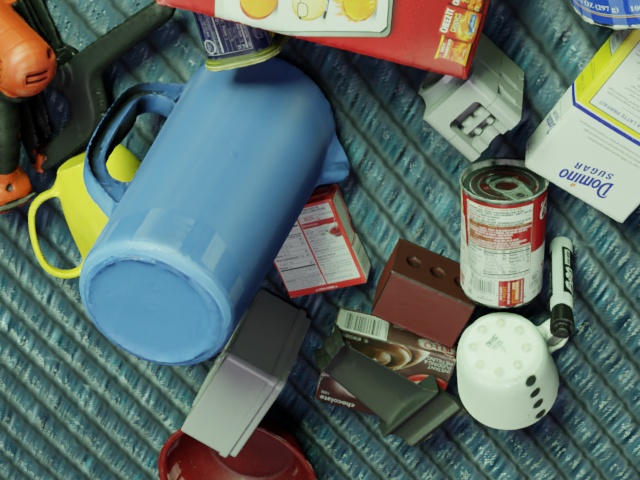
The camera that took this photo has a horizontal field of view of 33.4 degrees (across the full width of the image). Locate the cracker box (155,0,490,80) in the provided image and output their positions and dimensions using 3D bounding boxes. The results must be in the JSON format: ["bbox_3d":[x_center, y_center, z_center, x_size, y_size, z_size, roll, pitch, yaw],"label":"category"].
[{"bbox_3d":[0.013,-0.208,0.678,0.213,0.072,0.164,10,105,-19],"label":"cracker box"}]

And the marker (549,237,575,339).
[{"bbox_3d":[0.188,0.036,0.830,0.020,0.121,0.020,6,123,9],"label":"marker"}]

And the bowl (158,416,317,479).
[{"bbox_3d":[-0.074,0.221,1.048,0.162,0.055,0.162,6,123,9],"label":"bowl"}]

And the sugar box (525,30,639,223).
[{"bbox_3d":[0.237,-0.104,0.776,0.093,0.048,0.176,30,126,-9],"label":"sugar box"}]

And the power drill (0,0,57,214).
[{"bbox_3d":[-0.280,-0.125,0.849,0.185,0.057,0.188,43,139,26],"label":"power drill"}]

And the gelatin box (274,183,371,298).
[{"bbox_3d":[-0.006,0.001,0.908,0.073,0.030,0.089,-13,118,22],"label":"gelatin box"}]

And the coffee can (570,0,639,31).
[{"bbox_3d":[0.190,-0.216,0.658,0.103,0.102,0.140,-11,136,19],"label":"coffee can"}]

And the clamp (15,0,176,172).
[{"bbox_3d":[-0.215,-0.149,0.855,0.164,0.036,0.210,31,128,2],"label":"clamp"}]

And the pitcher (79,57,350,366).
[{"bbox_3d":[-0.089,-0.029,0.779,0.149,0.242,0.145,-15,120,28],"label":"pitcher"}]

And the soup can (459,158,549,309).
[{"bbox_3d":[0.145,-0.004,0.846,0.068,0.068,0.102,3,123,11],"label":"soup can"}]

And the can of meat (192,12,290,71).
[{"bbox_3d":[-0.058,-0.180,0.762,0.057,0.102,0.084,-8,118,19],"label":"can of meat"}]

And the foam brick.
[{"bbox_3d":[0.089,0.045,0.899,0.078,0.053,0.051,23,124,-3],"label":"foam brick"}]

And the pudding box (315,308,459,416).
[{"bbox_3d":[0.060,0.116,0.960,0.113,0.039,0.090,16,124,3],"label":"pudding box"}]
